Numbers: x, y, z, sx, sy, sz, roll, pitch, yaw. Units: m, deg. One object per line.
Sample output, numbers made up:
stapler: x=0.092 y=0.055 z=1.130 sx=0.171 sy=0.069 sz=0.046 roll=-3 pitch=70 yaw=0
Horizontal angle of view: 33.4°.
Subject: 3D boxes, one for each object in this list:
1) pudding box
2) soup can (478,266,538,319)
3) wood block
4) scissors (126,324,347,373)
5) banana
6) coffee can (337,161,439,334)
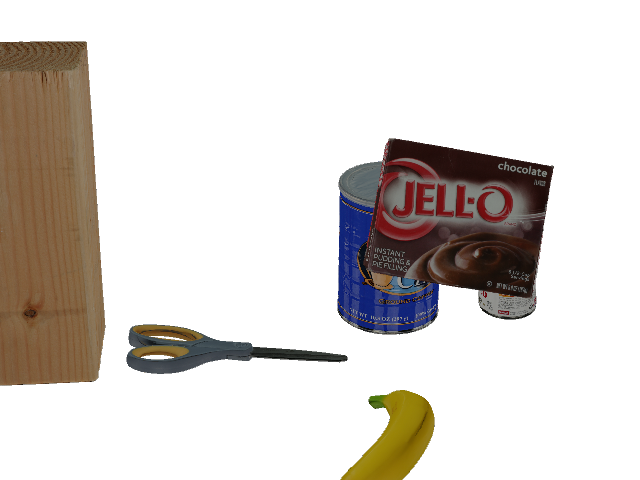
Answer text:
pudding box: x=0.092 y=-0.015 z=0.715 sx=0.113 sy=0.090 sz=0.039 roll=10 pitch=0 yaw=-1
soup can: x=0.213 y=0.029 z=1.203 sx=0.068 sy=0.102 sz=0.068 roll=-2 pitch=29 yaw=1
wood block: x=-0.193 y=-0.018 z=0.691 sx=0.090 sy=0.206 sz=0.090 roll=-2 pitch=22 yaw=-7
scissors: x=-0.084 y=0.105 z=0.955 sx=0.202 sy=0.016 sz=0.096 roll=8 pitch=18 yaw=14
banana: x=0.057 y=0.167 z=0.873 sx=0.070 sy=0.037 sz=0.197 roll=-31 pitch=6 yaw=20
coffee can: x=0.068 y=0.006 z=1.044 sx=0.103 sy=0.140 sz=0.103 roll=0 pitch=27 yaw=0
